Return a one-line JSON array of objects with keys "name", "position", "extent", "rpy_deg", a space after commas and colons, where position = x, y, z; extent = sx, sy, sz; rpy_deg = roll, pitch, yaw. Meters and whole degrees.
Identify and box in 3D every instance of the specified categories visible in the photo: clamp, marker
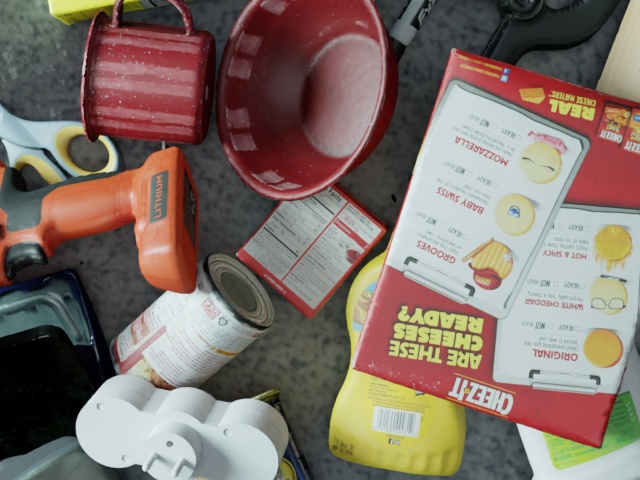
[{"name": "clamp", "position": [0.129, -0.175, 0.748], "extent": [0.210, 0.036, 0.164], "rpy_deg": [-32, 103, 1]}, {"name": "marker", "position": [0.073, -0.171, 0.770], "extent": [0.020, 0.020, 0.121], "rpy_deg": [32, 95, 2]}]

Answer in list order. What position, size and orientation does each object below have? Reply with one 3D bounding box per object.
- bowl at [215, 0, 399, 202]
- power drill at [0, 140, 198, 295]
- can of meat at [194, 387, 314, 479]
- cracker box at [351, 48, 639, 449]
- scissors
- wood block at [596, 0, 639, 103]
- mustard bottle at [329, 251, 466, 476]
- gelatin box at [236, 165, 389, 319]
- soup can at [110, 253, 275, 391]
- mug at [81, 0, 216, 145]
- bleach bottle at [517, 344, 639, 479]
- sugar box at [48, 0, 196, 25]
[{"name": "bowl", "position": [0.000, -0.104, 0.739], "extent": [0.162, 0.055, 0.162], "rpy_deg": [-6, 82, 42]}, {"name": "power drill", "position": [-0.179, 0.008, 0.720], "extent": [0.187, 0.057, 0.184], "rpy_deg": [-6, 52, 4]}, {"name": "can of meat", "position": [-0.061, 0.165, 0.771], "extent": [0.102, 0.057, 0.084], "rpy_deg": [-25, 83, 5]}, {"name": "cracker box", "position": [0.129, 0.004, 0.690], "extent": [0.164, 0.072, 0.214], "rpy_deg": [18, 90, 6]}, {"name": "scissors", "position": [-0.222, -0.098, 0.797], "extent": [0.096, 0.016, 0.202], "rpy_deg": [-30, 91, 6]}, {"name": "wood block", "position": [0.276, -0.172, 0.708], "extent": [0.090, 0.091, 0.206], "rpy_deg": [20, 94, -17]}, {"name": "mustard bottle", "position": [0.065, 0.066, 0.761], "extent": [0.096, 0.058, 0.191], "rpy_deg": [8, 93, 11]}, {"name": "gelatin box", "position": [-0.005, 0.001, 0.779], "extent": [0.073, 0.030, 0.089], "rpy_deg": [41, 95, 3]}, {"name": "soup can", "position": [-0.090, 0.065, 0.758], "extent": [0.102, 0.068, 0.068], "rpy_deg": [-41, 89, 19]}, {"name": "mug", "position": [-0.117, -0.121, 0.748], "extent": [0.081, 0.093, 0.117], "rpy_deg": [6, 117, -1]}, {"name": "bleach bottle", "position": [0.158, 0.052, 0.753], "extent": [0.102, 0.068, 0.251], "rpy_deg": [-21, 88, 8]}, {"name": "sugar box", "position": [-0.112, -0.218, 0.769], "extent": [0.176, 0.048, 0.093], "rpy_deg": [-10, 92, 6]}]
